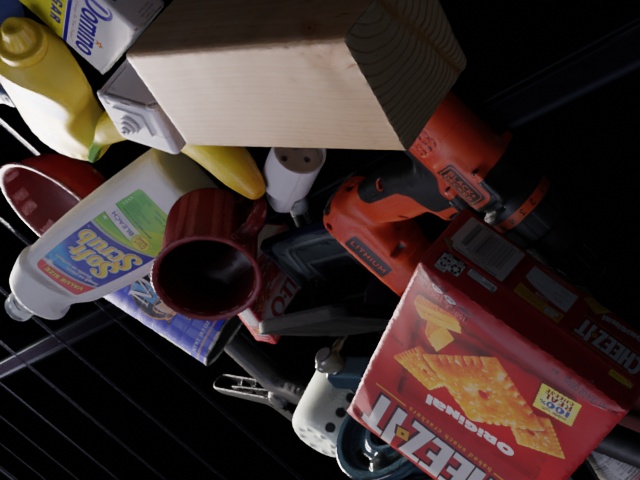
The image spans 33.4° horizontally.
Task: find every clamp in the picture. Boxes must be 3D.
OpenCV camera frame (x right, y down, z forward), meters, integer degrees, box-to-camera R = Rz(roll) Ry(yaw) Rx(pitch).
[{"bbox_3d":[0.183,0.151,0.842,0.171,0.039,0.120,35,140,17],"label":"clamp"},{"bbox_3d":[-0.048,0.183,1.267,0.210,0.036,0.165,31,152,9],"label":"clamp"}]

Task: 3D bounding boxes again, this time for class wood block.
[{"bbox_3d":[-0.020,-0.123,0.722,0.207,0.090,0.090,5,140,43],"label":"wood block"}]

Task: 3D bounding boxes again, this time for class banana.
[{"bbox_3d":[-0.125,-0.086,0.909,0.198,0.037,0.069,15,123,33],"label":"banana"}]

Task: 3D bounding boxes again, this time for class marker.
[{"bbox_3d":[-0.006,0.001,0.968,0.020,0.020,0.121,17,146,32],"label":"marker"}]

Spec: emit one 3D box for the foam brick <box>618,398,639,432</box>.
[{"bbox_3d":[0.254,0.121,0.828,0.053,0.051,0.078,38,152,-2],"label":"foam brick"}]

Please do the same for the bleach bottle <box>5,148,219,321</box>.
[{"bbox_3d":[-0.208,0.012,1.026,0.251,0.068,0.102,-35,108,25],"label":"bleach bottle"}]

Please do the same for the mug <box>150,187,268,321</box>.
[{"bbox_3d":[-0.087,0.001,0.912,0.093,0.081,0.117,33,120,-23],"label":"mug"}]

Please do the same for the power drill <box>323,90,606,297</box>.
[{"bbox_3d":[0.098,-0.017,0.790,0.184,0.057,0.188,44,148,-7],"label":"power drill"}]

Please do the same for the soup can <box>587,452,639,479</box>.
[{"bbox_3d":[0.252,0.177,0.897,0.102,0.068,0.069,42,151,-9],"label":"soup can"}]

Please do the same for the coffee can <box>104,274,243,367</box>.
[{"bbox_3d":[-0.146,0.050,1.107,0.140,0.102,0.103,32,152,7],"label":"coffee can"}]

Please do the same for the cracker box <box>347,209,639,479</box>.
[{"bbox_3d":[0.121,0.104,0.766,0.164,0.072,0.214,37,143,14],"label":"cracker box"}]

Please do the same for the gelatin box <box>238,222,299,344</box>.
[{"bbox_3d":[-0.044,0.039,0.993,0.030,0.089,0.073,4,139,41],"label":"gelatin box"}]

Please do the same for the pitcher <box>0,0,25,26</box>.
[{"bbox_3d":[-0.377,-0.155,0.903,0.149,0.242,0.145,49,153,-11],"label":"pitcher"}]

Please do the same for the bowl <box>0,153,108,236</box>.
[{"bbox_3d":[-0.265,-0.041,1.149,0.162,0.055,0.162,27,150,17],"label":"bowl"}]

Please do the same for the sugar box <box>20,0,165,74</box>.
[{"bbox_3d":[-0.213,-0.217,0.840,0.176,0.048,0.093,44,151,-11],"label":"sugar box"}]

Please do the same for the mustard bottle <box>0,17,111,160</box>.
[{"bbox_3d":[-0.241,-0.138,0.931,0.096,0.058,0.191,34,166,12],"label":"mustard bottle"}]

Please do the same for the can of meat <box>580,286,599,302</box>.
[{"bbox_3d":[0.177,0.074,0.837,0.102,0.057,0.084,48,151,-21],"label":"can of meat"}]

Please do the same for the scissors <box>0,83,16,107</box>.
[{"bbox_3d":[-0.322,-0.140,1.106,0.202,0.016,0.096,29,152,13],"label":"scissors"}]
